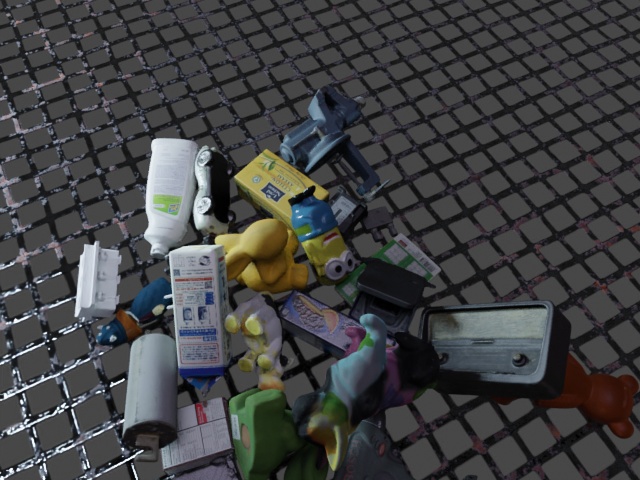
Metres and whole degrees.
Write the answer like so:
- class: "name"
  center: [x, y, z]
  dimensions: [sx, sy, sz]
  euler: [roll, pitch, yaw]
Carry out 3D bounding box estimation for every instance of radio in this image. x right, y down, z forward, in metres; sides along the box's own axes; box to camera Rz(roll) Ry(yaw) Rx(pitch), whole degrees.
- class: "radio"
  center: [0.261, 0.172, 0.840]
  dimensions: [0.230, 0.073, 0.131]
  euler: [-12, 51, 45]

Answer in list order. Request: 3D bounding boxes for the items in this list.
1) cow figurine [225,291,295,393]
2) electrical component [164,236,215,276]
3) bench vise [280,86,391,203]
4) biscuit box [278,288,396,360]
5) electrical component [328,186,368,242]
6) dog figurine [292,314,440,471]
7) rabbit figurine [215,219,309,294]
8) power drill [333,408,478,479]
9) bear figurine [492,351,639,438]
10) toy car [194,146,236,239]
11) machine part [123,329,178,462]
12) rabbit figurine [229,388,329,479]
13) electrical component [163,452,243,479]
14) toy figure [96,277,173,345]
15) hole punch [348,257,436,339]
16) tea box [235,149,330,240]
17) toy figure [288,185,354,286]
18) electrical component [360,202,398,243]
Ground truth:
- class: "cow figurine"
  center: [-0.089, 0.172, 0.884]
  dimensions: [0.068, 0.167, 0.098]
  euler: [-4, 24, 24]
- class: "electrical component"
  center: [-0.240, 0.031, 0.995]
  dimensions: [0.102, 0.078, 0.045]
  euler: [-27, 88, -9]
- class: "bench vise"
  center: [0.046, -0.186, 1.098]
  dimensions: [0.224, 0.129, 0.240]
  euler: [-39, 89, -33]
- class: "biscuit box"
  center: [0.027, 0.161, 0.924]
  dimensions: [0.203, 0.059, 0.063]
  euler: [26, 63, 13]
- class: "electrical component"
  center: [0.029, -0.035, 1.032]
  dimensions: [0.075, 0.047, 0.119]
  euler: [41, 78, 21]
- class: "dog figurine"
  center: [0.066, 0.234, 0.782]
  dimensions: [0.191, 0.108, 0.219]
  euler: [28, 65, -9]
- class: "rabbit figurine"
  center: [-0.101, 0.017, 0.943]
  dimensions: [0.162, 0.173, 0.122]
  euler: [-3, 64, -7]
- class: "power drill"
  center: [0.124, 0.340, 0.808]
  dimensions: [0.207, 0.086, 0.232]
  euler: [27, 52, 9]
- class: "bear figurine"
  center: [0.399, 0.236, 0.871]
  dimensions: [0.196, 0.132, 0.120]
  euler: [26, 63, -7]
- class: "toy car"
  center: [-0.210, -0.098, 1.061]
  dimensions: [0.056, 0.073, 0.202]
  euler: [-24, 56, 27]
- class: "machine part"
  center: [-0.261, 0.232, 0.839]
  dimensions: [0.079, 0.079, 0.243]
  euler: [-11, 39, -7]
- class: "rabbit figurine"
  center: [-0.034, 0.293, 0.812]
  dimensions: [0.170, 0.121, 0.159]
  euler: [-1, 68, -30]
- class: "electrical component"
  center: [-0.159, 0.396, 0.786]
  dimensions: [0.115, 0.058, 0.134]
  euler: [-19, 61, -9]
- class: "toy figure"
  center: [-0.318, 0.131, 0.938]
  dimensions: [0.154, 0.064, 0.057]
  euler: [-44, 107, -18]
- class: "hole punch"
  center: [0.118, 0.101, 0.938]
  dimensions: [0.142, 0.092, 0.116]
  euler: [19, 31, 16]
- class: "tea box"
  center: [-0.075, -0.091, 1.065]
  dimensions: [0.170, 0.068, 0.098]
  euler: [35, 64, 17]
- class: "toy figure"
  center: [0.001, -0.005, 0.972]
  dimensions: [0.082, 0.089, 0.180]
  euler: [-27, 93, -8]
- class: "electrical component"
  center: [0.113, -0.040, 1.064]
  dimensions: [0.063, 0.021, 0.094]
  euler: [-18, 61, -11]
